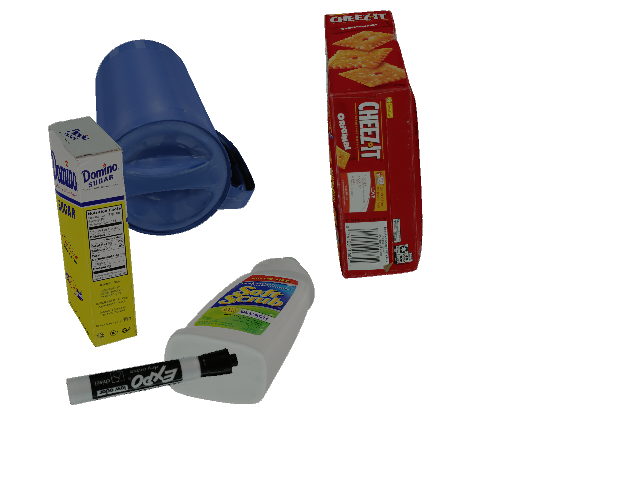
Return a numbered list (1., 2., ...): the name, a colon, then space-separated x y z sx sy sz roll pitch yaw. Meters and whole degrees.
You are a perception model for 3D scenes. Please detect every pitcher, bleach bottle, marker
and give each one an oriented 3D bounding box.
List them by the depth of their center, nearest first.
1. marker: -0.118 0.096 0.757 0.121 0.020 0.020 -10 3 -15
2. bleach bottle: -0.069 0.074 1.080 0.102 0.068 0.250 9 23 9
3. pitcher: -0.171 -0.119 1.155 0.145 0.149 0.243 -22 36 -1

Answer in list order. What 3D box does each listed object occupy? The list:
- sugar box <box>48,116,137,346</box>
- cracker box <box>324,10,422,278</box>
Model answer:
1. sugar box: -0.196 -0.008 0.915 0.048 0.176 0.093 -15 29 -23
2. cracker box: 0.044 -0.091 0.926 0.072 0.164 0.213 -4 28 2
